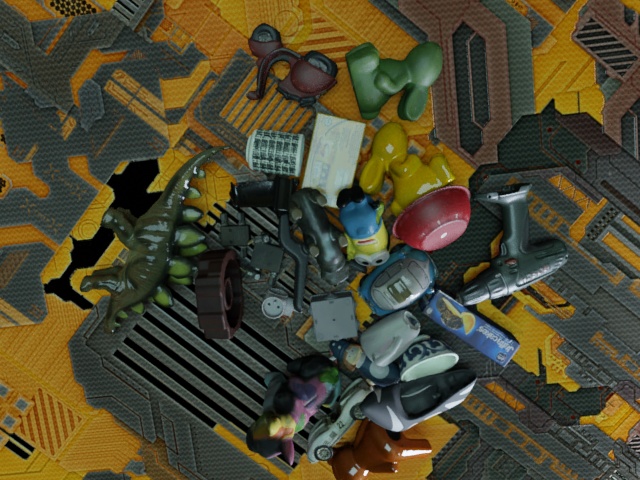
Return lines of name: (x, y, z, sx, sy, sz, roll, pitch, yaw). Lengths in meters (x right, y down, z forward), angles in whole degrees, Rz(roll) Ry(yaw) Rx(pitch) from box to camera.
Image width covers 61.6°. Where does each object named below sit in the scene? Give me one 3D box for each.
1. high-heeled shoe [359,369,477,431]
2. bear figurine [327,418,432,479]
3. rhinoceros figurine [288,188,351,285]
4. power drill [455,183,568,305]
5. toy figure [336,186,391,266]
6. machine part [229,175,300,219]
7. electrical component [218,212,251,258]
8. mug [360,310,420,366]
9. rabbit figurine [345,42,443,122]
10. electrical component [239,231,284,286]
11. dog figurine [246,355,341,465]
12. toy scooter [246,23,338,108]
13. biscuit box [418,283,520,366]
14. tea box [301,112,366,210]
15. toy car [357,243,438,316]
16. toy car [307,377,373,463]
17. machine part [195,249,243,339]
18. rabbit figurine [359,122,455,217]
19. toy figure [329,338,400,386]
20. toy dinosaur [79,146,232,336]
high-heeled shoe: (0.197, 0.295, 1.031, 0.145, 0.248, 0.086, -44, 55, 29)
bear figurine: (0.111, 0.438, 1.102, 0.132, 0.120, 0.195, 1, 134, -39)
rhinoceros figurine: (-0.002, -0.003, 0.984, 0.073, 0.112, 0.190, -29, 104, -12)
power drill: (0.349, 0.002, 1.021, 0.232, 0.086, 0.207, -15, 91, -7)
toy figure: (0.086, -0.026, 1.001, 0.082, 0.089, 0.179, 9, 140, 35)
machine part: (-0.110, -0.083, 1.038, 0.139, 0.039, 0.084, 2, 81, 14)
electrical component: (-0.171, -0.009, 1.077, 0.063, 0.021, 0.094, -3, 99, 3)
mug: (0.138, 0.188, 1.039, 0.081, 0.109, 0.107, 45, 117, 1)
rabbit figurine: (0.144, -0.292, 0.973, 0.170, 0.121, 0.159, -16, 105, 7)
electrical component: (-0.112, 0.036, 1.070, 0.078, 0.045, 0.102, 21, 99, 0)
dog figurine: (-0.047, 0.324, 1.026, 0.192, 0.219, 0.108, -26, 101, 6)
toy scooter: (-0.065, -0.304, 1.002, 0.184, 0.075, 0.135, 28, 98, 1)
biscuit box: (0.296, 0.167, 1.068, 0.203, 0.063, 0.059, 33, 99, -3)
tea box: (0.023, -0.149, 1.025, 0.098, 0.068, 0.169, 14, 98, -2)
toy car: (0.152, 0.082, 1.040, 0.162, 0.103, 0.109, -36, 95, 5)
toy car: (0.037, 0.371, 1.102, 0.056, 0.073, 0.201, 39, 98, -8)
machine part: (-0.191, 0.101, 1.022, 0.056, 0.179, 0.179, -2, 99, 4)
rabbit figurine: (0.152, -0.136, 1.017, 0.162, 0.122, 0.173, -32, 82, 15)
toy figure: (0.090, 0.245, 1.091, 0.154, 0.064, 0.057, 29, 140, -3)
toy dinosaur: (-0.324, 0.005, 1.047, 0.198, 0.105, 0.471, 24, 108, -10)
